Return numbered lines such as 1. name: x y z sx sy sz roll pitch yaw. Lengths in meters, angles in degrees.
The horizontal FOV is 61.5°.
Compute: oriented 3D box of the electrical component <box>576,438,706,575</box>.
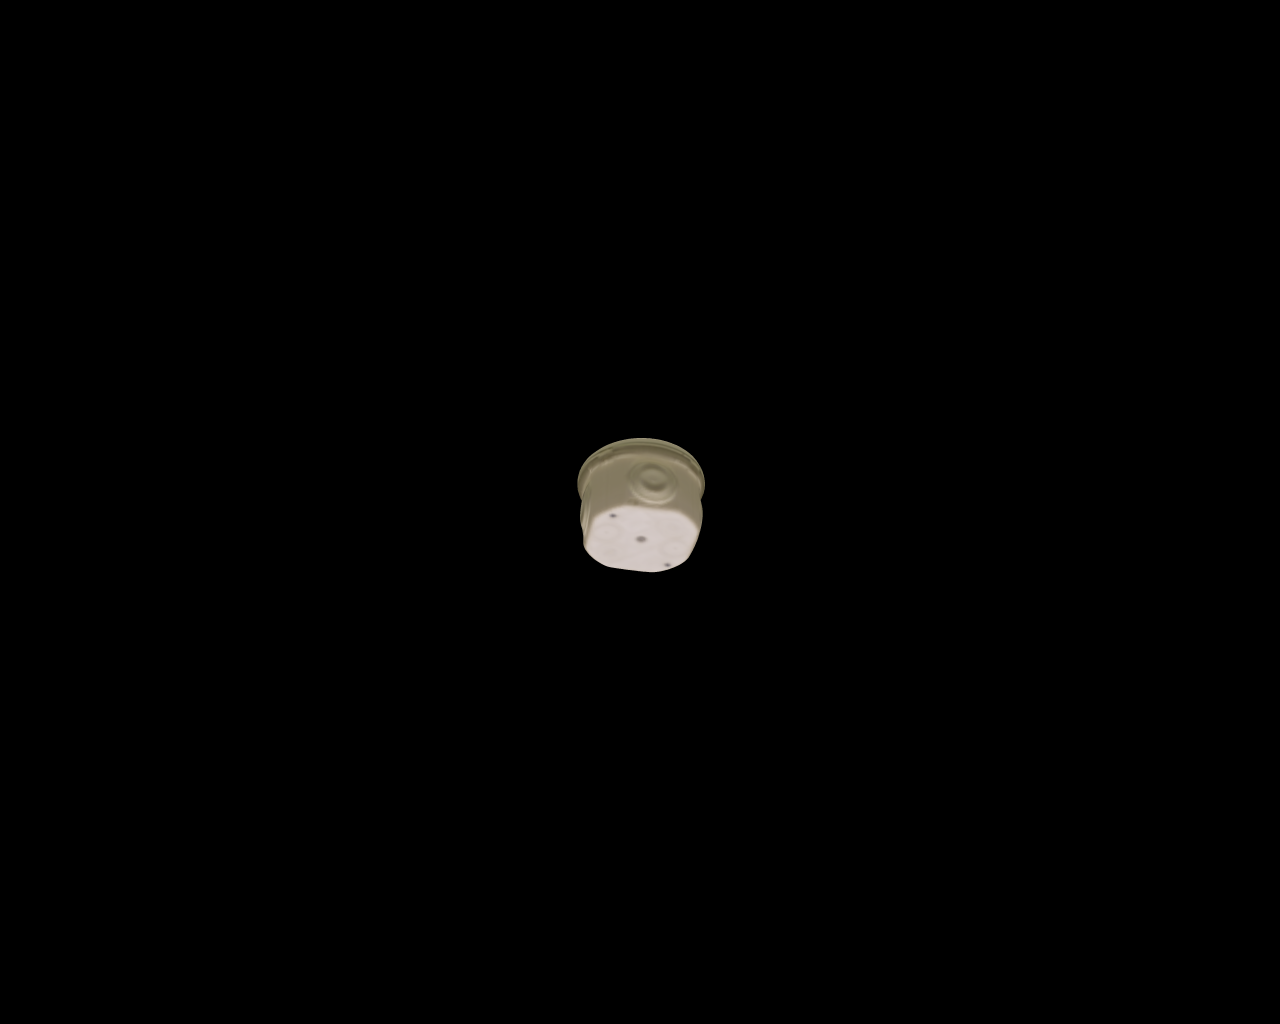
1. electrical component: 0.001 -0.003 0.650 0.080 0.051 0.080 0 -39 0
